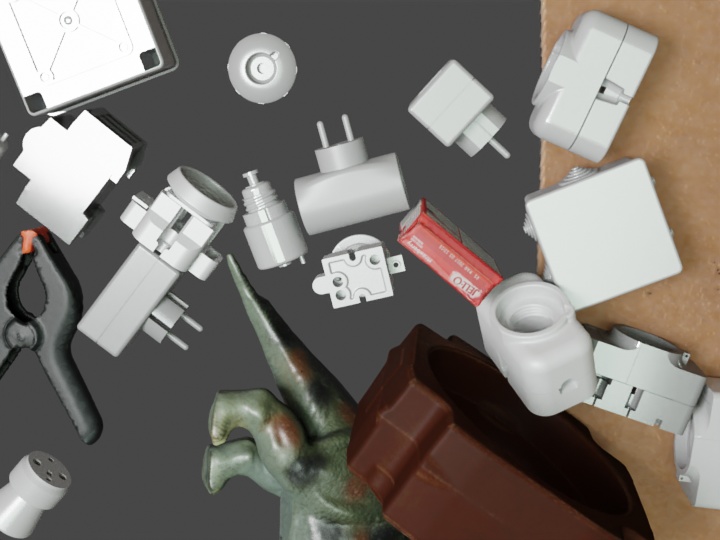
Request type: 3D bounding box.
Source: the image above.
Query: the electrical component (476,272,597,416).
[{"bbox_3d":[0.125,0.048,0.767,0.054,0.095,0.059,-23,130,-8],"label":"electrical component"}]

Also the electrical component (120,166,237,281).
[{"bbox_3d":[-0.128,-0.039,0.795,0.078,0.058,0.057,37,104,-4],"label":"electrical component"}]

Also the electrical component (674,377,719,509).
[{"bbox_3d":[0.271,0.130,0.807,0.056,0.050,0.089,6,102,2],"label":"electrical component"}]

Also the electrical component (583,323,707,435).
[{"bbox_3d":[0.204,0.076,0.801,0.089,0.050,0.055,19,102,0],"label":"electrical component"}]

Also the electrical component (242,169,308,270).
[{"bbox_3d":[-0.068,-0.036,0.800,0.040,0.040,0.078,-19,99,7],"label":"electrical component"}]

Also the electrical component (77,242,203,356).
[{"bbox_3d":[-0.155,0.030,0.814,0.076,0.047,0.083,38,101,-4],"label":"electrical component"}]

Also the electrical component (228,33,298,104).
[{"bbox_3d":[-0.066,-0.144,0.767,0.048,0.062,0.048,1,101,3],"label":"electrical component"}]

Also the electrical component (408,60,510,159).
[{"bbox_3d":[0.078,-0.107,0.764,0.077,0.065,0.047,42,101,-5],"label":"electrical component"}]

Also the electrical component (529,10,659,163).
[{"bbox_3d":[0.160,-0.132,0.760,0.059,0.053,0.095,24,102,-2],"label":"electrical component"}]

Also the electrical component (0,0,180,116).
[{"bbox_3d":[-0.201,-0.178,0.771,0.109,0.056,0.108,-19,99,7],"label":"electrical component"}]

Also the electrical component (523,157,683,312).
[{"bbox_3d":[0.174,-0.028,0.782,0.100,0.048,0.099,-21,99,7],"label":"electrical component"}]

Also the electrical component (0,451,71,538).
[{"bbox_3d":[-0.262,0.177,0.851,0.045,0.045,0.055,41,100,-5],"label":"electrical component"}]

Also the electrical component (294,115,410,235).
[{"bbox_3d":[-0.010,-0.073,0.787,0.077,0.044,0.079,-14,100,6],"label":"electrical component"}]

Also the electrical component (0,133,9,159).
[{"bbox_3d":[-0.298,-0.079,0.805,0.040,0.040,0.078,39,101,-4],"label":"electrical component"}]

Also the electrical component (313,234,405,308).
[{"bbox_3d":[0.000,0.000,0.795,0.066,0.055,0.048,-13,100,6],"label":"electrical component"}]
